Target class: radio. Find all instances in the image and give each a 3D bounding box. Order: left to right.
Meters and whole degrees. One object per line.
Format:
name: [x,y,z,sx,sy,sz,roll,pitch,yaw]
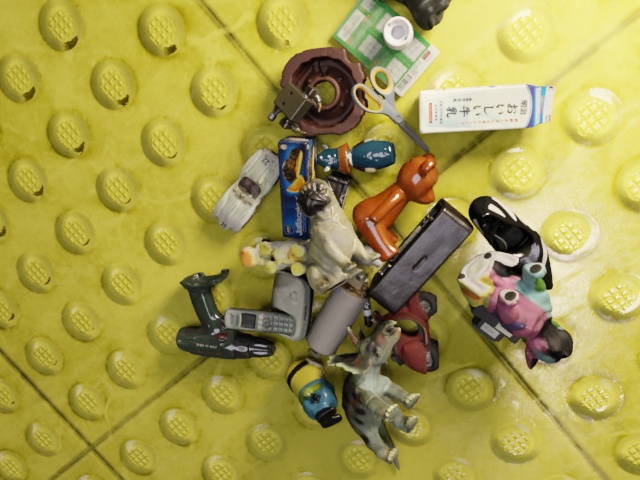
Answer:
radio: [0.194,0.028,1.050,0.073,0.131,0.229,40,109,-1]

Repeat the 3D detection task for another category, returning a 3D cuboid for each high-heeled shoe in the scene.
high-heeled shoe: [0.369,0.014,1.004,0.086,0.145,0.248,-42,92,19]

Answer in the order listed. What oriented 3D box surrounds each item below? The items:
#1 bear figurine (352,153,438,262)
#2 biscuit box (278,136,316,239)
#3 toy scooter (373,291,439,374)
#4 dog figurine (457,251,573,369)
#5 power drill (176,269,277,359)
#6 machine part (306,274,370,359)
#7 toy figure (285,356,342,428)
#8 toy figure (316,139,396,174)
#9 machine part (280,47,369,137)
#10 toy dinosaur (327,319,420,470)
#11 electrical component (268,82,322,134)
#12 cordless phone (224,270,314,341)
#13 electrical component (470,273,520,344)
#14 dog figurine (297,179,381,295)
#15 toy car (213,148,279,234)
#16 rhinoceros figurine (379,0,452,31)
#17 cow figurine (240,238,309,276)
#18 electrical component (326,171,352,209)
bear figurine: [0.164,-0.070,1.040,0.196,0.120,0.132,-35,100,13]
biscuit box: [-0.044,-0.104,1.086,0.063,0.059,0.202,5,113,17]
toy scooter: [0.181,0.195,1.130,0.135,0.075,0.183,-3,101,12]
dog figurine: [0.369,0.139,1.002,0.108,0.192,0.219,-43,122,-18]
power drill: [-0.221,0.171,1.208,0.232,0.086,0.207,-5,112,15]
machine part: [0.037,0.161,1.138,0.079,0.079,0.243,29,115,2]
toy figure: [-0.017,0.322,1.154,0.089,0.180,0.082,-9,120,-15]
toy figure: [0.070,-0.162,1.061,0.155,0.064,0.057,-3,142,17]
machine part: [0.010,-0.284,1.041,0.180,0.056,0.179,3,105,12]
toy dinosaur: [0.106,0.351,1.160,0.192,0.131,0.404,33,138,35]
electrical component: [-0.044,-0.249,1.012,0.078,0.045,0.102,45,109,30]
cordless phone: [-0.108,0.133,1.140,0.184,0.089,0.146,5,107,-6]
electrical component: [0.372,0.140,1.085,0.115,0.058,0.134,38,109,1]
dog figurine: [0.001,-0.005,1.037,0.172,0.121,0.190,-41,74,32]
toy car: [-0.150,-0.101,1.123,0.073,0.056,0.201,39,108,-1]
rhinoceros figurine: [0.155,-0.462,0.958,0.190,0.073,0.112,45,119,-5]
cow figurine: [-0.082,0.027,1.134,0.168,0.098,0.068,2,106,29]
electrical component: [0.026,-0.075,1.087,0.048,0.075,0.119,19,112,6]
